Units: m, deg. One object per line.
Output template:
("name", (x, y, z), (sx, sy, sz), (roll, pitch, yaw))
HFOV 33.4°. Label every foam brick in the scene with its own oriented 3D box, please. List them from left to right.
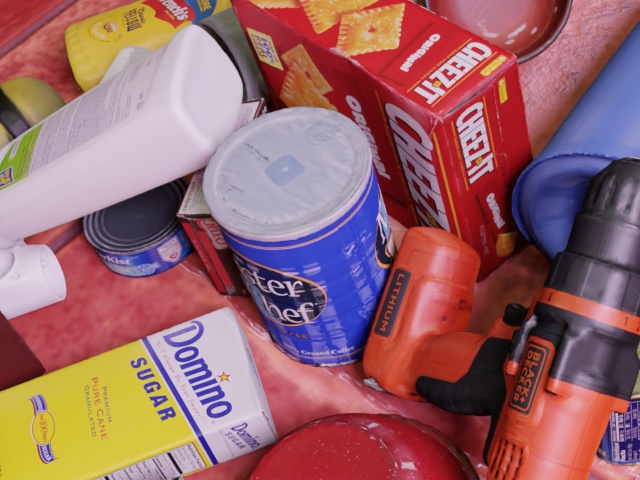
("foam brick", (-0.236, 0.074, 0.732), (0.051, 0.078, 0.053), (31, 64, 36))

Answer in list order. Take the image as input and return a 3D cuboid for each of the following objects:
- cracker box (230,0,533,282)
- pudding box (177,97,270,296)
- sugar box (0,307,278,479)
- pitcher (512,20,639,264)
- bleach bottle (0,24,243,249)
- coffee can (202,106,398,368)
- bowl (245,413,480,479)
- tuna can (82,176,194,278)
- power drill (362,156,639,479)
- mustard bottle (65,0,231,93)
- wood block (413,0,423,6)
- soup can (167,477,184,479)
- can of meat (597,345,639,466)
("cracker box", (0.043, -0.088, 0.721), (0.072, 0.164, 0.214), (-40, 51, -13))
("pudding box", (-0.055, -0.030, 0.754), (0.039, 0.090, 0.113), (0, 51, 18))
("sugar box", (-0.123, 0.115, 0.684), (0.176, 0.048, 0.093), (-23, 48, 0))
("pitcher", (0.238, -0.082, 0.673), (0.149, 0.145, 0.242), (18, 56, 30))
("bleach bottle", (-0.177, -0.057, 0.754), (0.251, 0.068, 0.102), (-21, 39, 26))
("coffee can", (-0.004, 0.001, 0.677), (0.103, 0.140, 0.103), (-9, 49, 10))
("bowl", (0.009, 0.154, 0.587), (0.162, 0.055, 0.162), (-15, 45, 16))
("tuna can", (-0.132, -0.014, 0.801), (0.086, 0.033, 0.086), (-9, 49, 10))
("power drill", (0.100, 0.040, 0.580), (0.188, 0.057, 0.184), (17, 87, 67))
("mustard bottle", (-0.121, -0.183, 0.923), (0.191, 0.058, 0.096), (-21, 42, -1))
("wood block", (0.055, -0.264, 0.835), (0.090, 0.206, 0.091), (-36, 50, -13))
("soup can", (-0.116, 0.184, 0.609), (0.102, 0.068, 0.068), (-21, 48, -1))
("can of meat", (0.172, 0.066, 0.604), (0.057, 0.084, 0.102), (-9, 49, 11))
